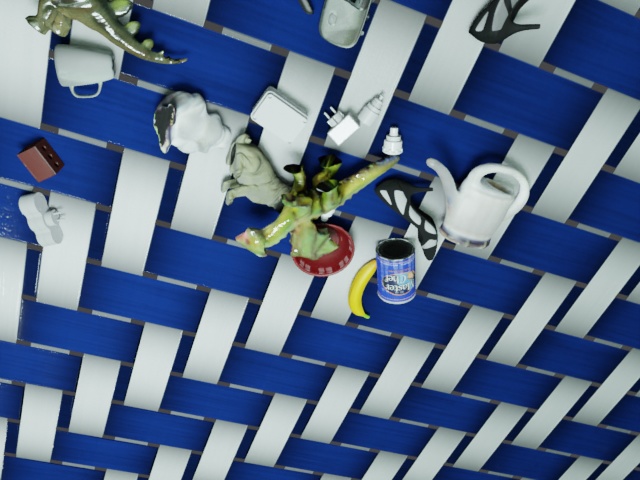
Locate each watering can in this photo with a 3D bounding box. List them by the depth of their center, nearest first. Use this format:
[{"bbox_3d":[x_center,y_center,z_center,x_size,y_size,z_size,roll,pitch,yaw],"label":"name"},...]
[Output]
[{"bbox_3d":[0.357,-0.090,1.243,0.347,0.106,0.220,6,120,-28],"label":"watering can"}]

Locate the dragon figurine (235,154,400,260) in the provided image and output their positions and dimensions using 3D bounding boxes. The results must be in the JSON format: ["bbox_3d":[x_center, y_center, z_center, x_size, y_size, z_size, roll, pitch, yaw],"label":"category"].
[{"bbox_3d":[0.004,-0.061,1.208,0.412,0.124,0.237,-14,132,-20],"label":"dragon figurine"}]

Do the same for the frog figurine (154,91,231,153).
[{"bbox_3d":[-0.277,-0.257,1.137,0.160,0.124,0.135,-9,119,-42],"label":"frog figurine"}]
